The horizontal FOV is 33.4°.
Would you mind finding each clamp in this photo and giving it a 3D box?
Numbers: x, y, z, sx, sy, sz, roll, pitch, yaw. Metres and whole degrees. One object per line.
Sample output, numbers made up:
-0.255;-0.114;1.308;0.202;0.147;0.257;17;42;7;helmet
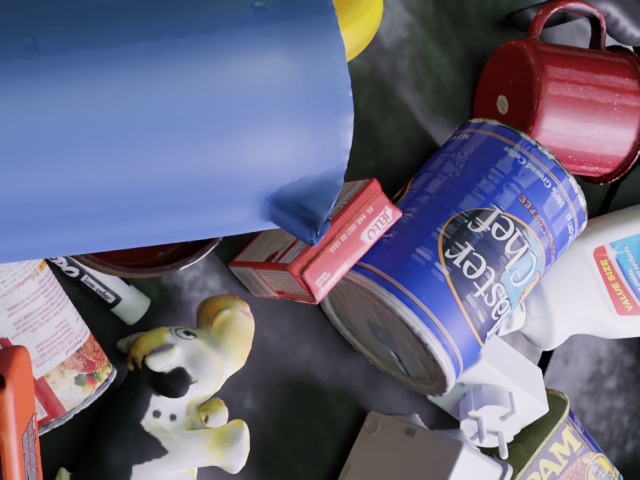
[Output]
0.197;-0.174;0.743;0.171;0.039;0.120;24;83;-26;clamp

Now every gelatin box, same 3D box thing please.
-0.004;0.001;0.611;0.073;0.089;0.030;-46;109;-20;gelatin box

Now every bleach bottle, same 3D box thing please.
0.221;0.028;0.745;0.250;0.068;0.102;-15;98;-24;bleach bottle

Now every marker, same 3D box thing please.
-0.143;0.003;0.579;0.121;0.020;0.020;43;72;-21;marker

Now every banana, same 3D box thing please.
-0.035;-0.123;0.628;0.197;0.037;0.070;-18;68;-29;banana

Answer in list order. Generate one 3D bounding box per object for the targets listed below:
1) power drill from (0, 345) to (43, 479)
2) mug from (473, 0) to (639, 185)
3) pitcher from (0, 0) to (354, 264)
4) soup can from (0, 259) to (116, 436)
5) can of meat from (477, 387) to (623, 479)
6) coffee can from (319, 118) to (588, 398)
-0.226;0.093;0.484;0.187;0.057;0.184;-4;102;-4;power drill
0.155;-0.097;0.692;0.081;0.093;0.117;4;100;-23;mug
-0.118;-0.061;0.476;0.242;0.149;0.145;-10;107;-17;pitcher
-0.159;0.043;0.544;0.068;0.069;0.102;-36;105;-23;soup can
0.144;0.163;0.709;0.102;0.058;0.084;-47;112;-19;can of meat
0.080;0.010;0.647;0.140;0.103;0.102;-46;110;-20;coffee can
